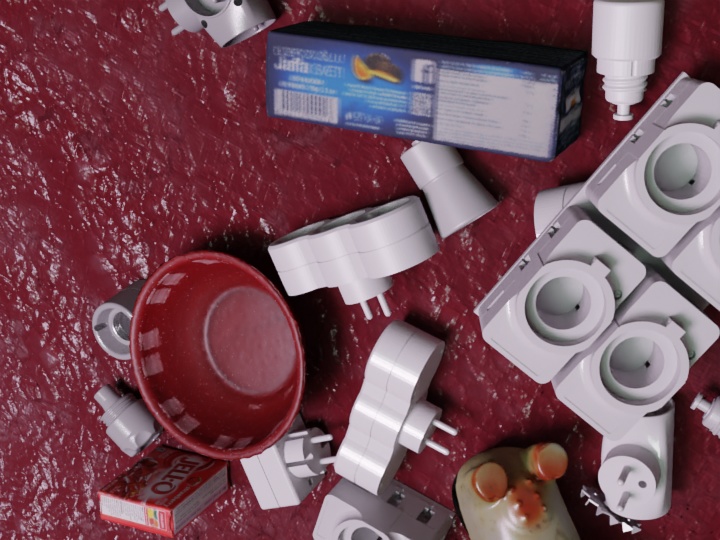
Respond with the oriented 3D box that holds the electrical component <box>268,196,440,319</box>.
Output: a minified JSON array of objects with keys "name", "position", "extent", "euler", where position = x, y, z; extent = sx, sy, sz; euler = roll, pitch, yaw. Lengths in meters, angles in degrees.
[{"name":"electrical component","position":[0.000,0.000,0.749],"extent":[0.138,0.052,0.073],"euler":[-12,104,47]}]

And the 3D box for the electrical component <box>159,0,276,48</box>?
[{"name":"electrical component","position":[-0.108,-0.190,0.745],"extent":[0.079,0.044,0.077],"euler":[-24,98,33]}]

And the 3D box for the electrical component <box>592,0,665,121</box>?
[{"name":"electrical component","position":[0.157,-0.128,0.634],"extent":[0.040,0.040,0.078],"euler":[8,113,25]}]

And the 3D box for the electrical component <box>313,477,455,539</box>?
[{"name":"electrical component","position":[0.003,0.241,0.853],"extent":[0.089,0.062,0.150],"euler":[27,120,16]}]

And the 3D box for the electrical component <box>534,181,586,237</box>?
[{"name":"electrical component","position":[0.135,0.014,0.696],"extent":[0.074,0.052,0.138],"euler":[-10,105,31]}]

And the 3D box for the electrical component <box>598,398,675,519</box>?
[{"name":"electrical component","position":[0.179,0.128,0.703],"extent":[0.043,0.079,0.077],"euler":[6,112,25]}]

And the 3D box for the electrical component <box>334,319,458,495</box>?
[{"name":"electrical component","position":[0.036,0.109,0.787],"extent":[0.074,0.052,0.138],"euler":[26,120,16]}]

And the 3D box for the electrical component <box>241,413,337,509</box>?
[{"name":"electrical component","position":[-0.049,0.145,0.850],"extent":[0.077,0.047,0.065],"euler":[-15,102,32]}]

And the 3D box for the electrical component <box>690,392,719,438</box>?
[{"name":"electrical component","position":[0.247,0.103,0.681],"extent":[0.078,0.040,0.040],"euler":[32,121,13]}]

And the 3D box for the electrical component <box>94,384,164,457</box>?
[{"name":"electrical component","position":[-0.202,0.126,0.925],"extent":[0.062,0.043,0.043],"euler":[45,123,7]}]

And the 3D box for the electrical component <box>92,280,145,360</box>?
[{"name":"electrical component","position":[-0.185,0.042,0.879],"extent":[0.055,0.047,0.055],"euler":[10,114,24]}]

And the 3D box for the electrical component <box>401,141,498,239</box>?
[{"name":"electrical component","position":[0.057,-0.059,0.715],"extent":[0.044,0.044,0.065],"euler":[-33,88,34]}]

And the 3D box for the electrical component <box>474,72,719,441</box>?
[{"name":"electrical component","position":[0.167,-0.005,0.617],"extent":[0.105,0.060,0.186],"euler":[39,103,-6]}]
